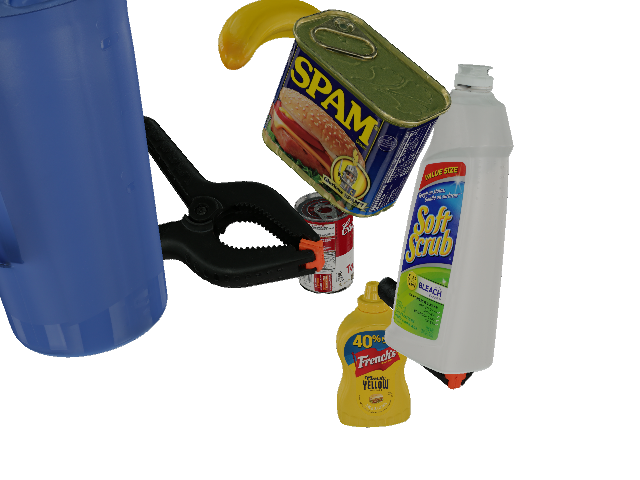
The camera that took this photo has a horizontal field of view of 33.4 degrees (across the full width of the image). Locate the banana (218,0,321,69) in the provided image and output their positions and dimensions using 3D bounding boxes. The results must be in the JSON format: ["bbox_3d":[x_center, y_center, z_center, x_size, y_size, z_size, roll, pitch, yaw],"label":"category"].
[{"bbox_3d":[-0.041,-0.193,0.977,0.070,0.037,0.197,39,32,19],"label":"banana"}]

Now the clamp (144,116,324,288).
[{"bbox_3d":[-0.094,-0.023,0.850,0.210,0.164,0.036,10,-32,11],"label":"clamp"}]

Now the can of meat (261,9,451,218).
[{"bbox_3d":[0.017,-0.075,0.649,0.102,0.084,0.057,44,45,20],"label":"can of meat"}]

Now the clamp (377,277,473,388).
[{"bbox_3d":[0.134,0.086,1.080,0.120,0.039,0.171,-8,34,-9],"label":"clamp"}]

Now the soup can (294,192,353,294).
[{"bbox_3d":[0.005,0.003,1.249,0.068,0.102,0.068,-1,30,1],"label":"soup can"}]

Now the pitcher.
[{"bbox_3d":[-0.176,-0.046,0.674,0.149,0.243,0.145,-10,28,-7],"label":"pitcher"}]

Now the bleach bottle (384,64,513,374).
[{"bbox_3d":[0.111,-0.021,0.895,0.067,0.251,0.103,-4,16,-31],"label":"bleach bottle"}]

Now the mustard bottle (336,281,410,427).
[{"bbox_3d":[0.069,0.145,1.381,0.096,0.192,0.058,-2,18,-3],"label":"mustard bottle"}]
